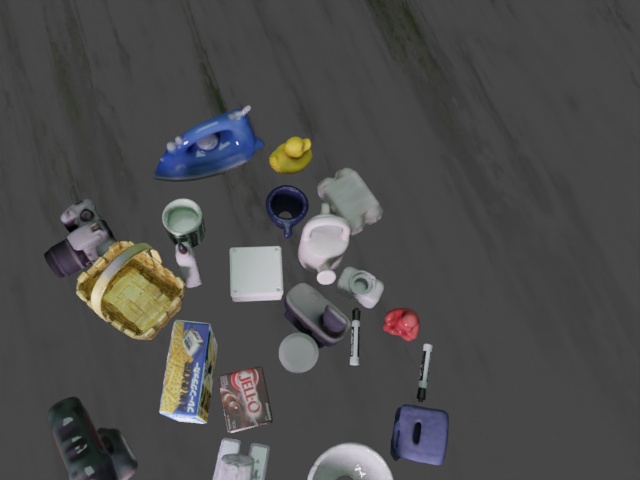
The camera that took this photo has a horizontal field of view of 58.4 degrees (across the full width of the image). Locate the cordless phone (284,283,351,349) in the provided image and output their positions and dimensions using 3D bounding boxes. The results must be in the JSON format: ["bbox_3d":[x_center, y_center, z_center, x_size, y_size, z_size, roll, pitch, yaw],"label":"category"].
[{"bbox_3d":[-0.001,0.137,1.141,0.147,0.185,0.094,38,70,8],"label":"cordless phone"}]

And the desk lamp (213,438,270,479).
[{"bbox_3d":[-0.154,0.452,0.991,0.118,0.213,0.203,10,69,-3],"label":"desk lamp"}]

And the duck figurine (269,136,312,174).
[{"bbox_3d":[-0.065,-0.202,1.312,0.105,0.086,0.077,-21,73,-14],"label":"duck figurine"}]

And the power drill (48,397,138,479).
[{"bbox_3d":[-0.383,0.383,0.992,0.076,0.208,0.229,-32,76,-16],"label":"power drill"}]

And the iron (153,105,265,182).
[{"bbox_3d":[-0.256,-0.217,1.265,0.259,0.141,0.118,-27,75,-15],"label":"iron"}]

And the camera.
[{"bbox_3d":[-0.498,0.003,1.176,0.137,0.101,0.143,-32,76,-17],"label":"camera"}]

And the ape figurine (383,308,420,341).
[{"bbox_3d":[0.180,0.172,1.200,0.076,0.092,0.077,-27,75,-15],"label":"ape figurine"}]

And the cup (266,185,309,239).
[{"bbox_3d":[-0.073,-0.049,1.250,0.092,0.095,0.118,-1,70,-7],"label":"cup"}]

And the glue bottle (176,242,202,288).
[{"bbox_3d":[-0.269,0.039,1.152,0.037,0.173,0.078,-16,72,-12],"label":"glue bottle"}]

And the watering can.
[{"bbox_3d":[0.013,0.004,1.187,0.101,0.194,0.173,-19,73,-13],"label":"watering can"}]

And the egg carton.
[{"bbox_3d":[0.066,-0.087,1.294,0.107,0.069,0.150,-31,76,-16],"label":"egg carton"}]

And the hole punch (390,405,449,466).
[{"bbox_3d":[0.194,0.384,1.124,0.101,0.091,0.109,12,69,-2],"label":"hole punch"}]

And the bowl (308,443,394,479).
[{"bbox_3d":[0.054,0.471,1.083,0.167,0.074,0.167,2,70,-6],"label":"bowl"}]
